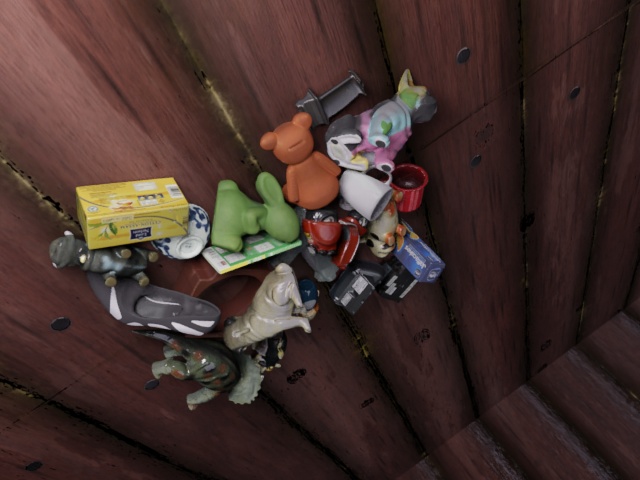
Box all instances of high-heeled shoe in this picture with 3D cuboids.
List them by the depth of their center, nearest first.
[{"bbox_3d":[-0.313,0.113,1.026,0.248,0.086,0.145,37,135,-28],"label":"high-heeled shoe"}]

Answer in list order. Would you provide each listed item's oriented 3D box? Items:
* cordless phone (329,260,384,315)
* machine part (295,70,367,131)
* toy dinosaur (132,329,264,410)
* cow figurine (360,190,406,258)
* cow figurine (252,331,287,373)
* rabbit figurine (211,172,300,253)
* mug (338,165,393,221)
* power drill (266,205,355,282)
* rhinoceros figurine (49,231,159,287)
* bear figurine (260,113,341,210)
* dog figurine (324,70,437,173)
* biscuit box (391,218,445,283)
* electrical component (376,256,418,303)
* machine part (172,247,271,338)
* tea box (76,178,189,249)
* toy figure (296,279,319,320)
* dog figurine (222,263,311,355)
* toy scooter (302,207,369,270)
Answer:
[{"bbox_3d":[0.119,0.098,1.387,0.184,0.089,0.146,-30,158,-54],"label":"cordless phone"},{"bbox_3d":[0.022,-0.270,1.029,0.139,0.039,0.084,-33,135,-5],"label":"machine part"},{"bbox_3d":[-0.253,0.287,1.239,0.192,0.131,0.404,-16,147,4],"label":"toy dinosaur"},{"bbox_3d":[0.136,-0.039,1.273,0.085,0.127,0.194,-35,132,-27],"label":"cow figurine"},{"bbox_3d":[-0.128,0.292,1.401,0.068,0.098,0.167,-16,136,-34],"label":"cow figurine"},{"bbox_3d":[-0.121,-0.050,1.057,0.170,0.121,0.159,8,89,-13],"label":"rabbit figurine"},{"bbox_3d":[0.095,-0.112,1.139,0.109,0.107,0.080,-58,165,5],"label":"mug"},{"bbox_3d":[-0.003,-0.004,1.222,0.232,0.086,0.207,-48,141,0],"label":"power drill"},{"bbox_3d":[-0.382,0.030,0.959,0.190,0.112,0.073,14,102,-57],"label":"rhinoceros figurine"},{"bbox_3d":[-0.043,-0.155,1.051,0.120,0.132,0.195,-38,122,-5],"label":"bear figurine"},{"bbox_3d":[0.128,-0.246,1.090,0.219,0.192,0.108,-61,146,-28],"label":"dog figurine"},{"bbox_3d":[0.221,0.021,1.324,0.059,0.203,0.062,7,122,-39],"label":"biscuit box"},{"bbox_3d":[0.210,0.109,1.515,0.115,0.058,0.134,-50,139,11],"label":"electrical component"},{"bbox_3d":[-0.215,0.114,1.176,0.201,0.087,0.201,5,124,-42],"label":"machine part"},{"bbox_3d":[-0.323,-0.049,0.929,0.169,0.098,0.068,-10,132,-28],"label":"tea box"},{"bbox_3d":[-0.035,0.164,1.384,0.064,0.058,0.154,6,137,8],"label":"toy figure"},{"bbox_3d":[-0.130,0.144,1.138,0.191,0.121,0.172,-16,104,-2],"label":"dog figurine"},{"bbox_3d":[0.031,-0.001,1.148,0.184,0.075,0.135,2,103,-44],"label":"toy scooter"}]
